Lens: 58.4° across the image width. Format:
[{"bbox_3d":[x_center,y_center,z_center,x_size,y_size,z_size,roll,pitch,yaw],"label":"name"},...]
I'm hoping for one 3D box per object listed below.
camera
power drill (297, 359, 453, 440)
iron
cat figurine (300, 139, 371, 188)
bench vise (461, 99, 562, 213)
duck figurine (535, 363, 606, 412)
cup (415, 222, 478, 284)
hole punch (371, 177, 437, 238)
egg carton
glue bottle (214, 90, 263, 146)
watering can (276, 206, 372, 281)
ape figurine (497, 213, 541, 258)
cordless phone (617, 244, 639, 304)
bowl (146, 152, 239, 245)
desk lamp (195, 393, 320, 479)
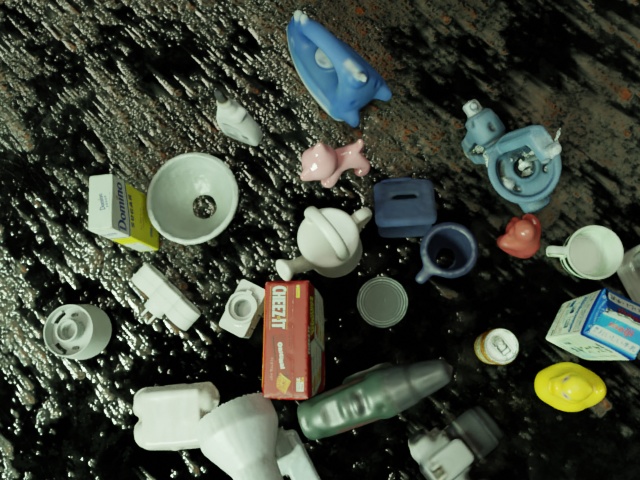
[{"bbox_3d":[0.226,0.335,0.884,0.137,0.101,0.143,-39,77,-2],"label":"camera"},{"bbox_3d":[0.083,0.232,0.866,0.229,0.208,0.075,-23,77,1],"label":"power drill"},{"bbox_3d":[0.011,-0.333,1.024,0.118,0.141,0.258,-40,77,-3],"label":"iron"},{"bbox_3d":[0.022,-0.141,0.996,0.128,0.118,0.067,-23,77,1],"label":"cat figurine"},{"bbox_3d":[0.298,-0.143,0.913,0.207,0.220,0.121,36,84,12],"label":"bench vise"},{"bbox_3d":[0.397,0.231,0.894,0.104,0.086,0.077,3,79,7],"label":"duck figurine"},{"bbox_3d":[0.202,0.034,0.952,0.091,0.095,0.118,44,86,13],"label":"cup"},{"bbox_3d":[0.142,-0.061,0.980,0.108,0.091,0.101,-4,78,6],"label":"hole punch"},{"bbox_3d":[-0.238,0.296,0.959,0.150,0.069,0.107,-7,78,5],"label":"egg carton"},{"bbox_3d":[-0.153,-0.219,1.003,0.078,0.173,0.037,24,82,11],"label":"glue bottle"},{"bbox_3d":[0.010,0.005,0.928,0.100,0.194,0.173,31,83,12],"label":"watering can"},{"bbox_3d":[0.334,-0.009,0.948,0.078,0.092,0.076,-22,77,2],"label":"ape figurine"},{"bbox_3d":[0.542,0.061,0.862,0.094,0.185,0.147,-28,77,0],"label":"cordless phone"},{"bbox_3d":[-0.219,-0.068,1.029,0.167,0.075,0.167,-1,78,6],"label":"bowl"},{"bbox_3d":[-0.082,0.335,0.860,0.118,0.213,0.203,-31,77,0],"label":"desk lamp"}]
